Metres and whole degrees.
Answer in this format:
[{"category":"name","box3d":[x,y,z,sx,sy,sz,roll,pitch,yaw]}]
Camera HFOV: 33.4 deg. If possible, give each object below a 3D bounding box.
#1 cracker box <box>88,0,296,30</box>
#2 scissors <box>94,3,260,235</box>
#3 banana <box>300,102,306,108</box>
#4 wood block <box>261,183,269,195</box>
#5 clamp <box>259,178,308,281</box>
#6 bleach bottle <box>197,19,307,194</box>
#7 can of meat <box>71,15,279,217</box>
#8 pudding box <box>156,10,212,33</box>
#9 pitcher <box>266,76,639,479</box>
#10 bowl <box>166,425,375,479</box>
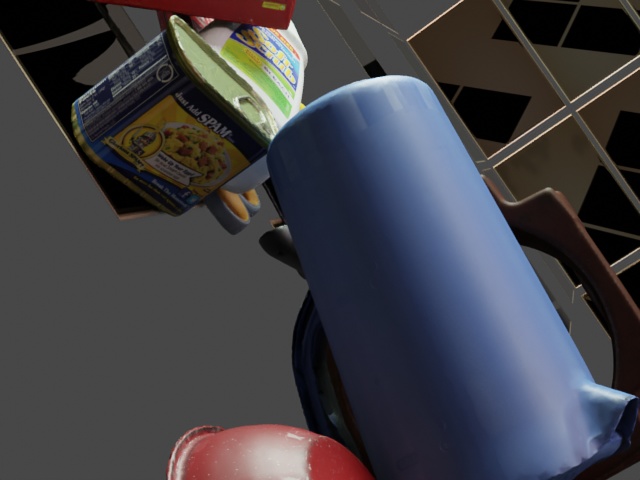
[{"category":"cracker box","box3d":[-0.112,-0.239,0.791,0.164,0.072,0.214,5,34,-19]},{"category":"scissors","box3d":[-0.099,-0.089,0.774,0.202,0.016,0.096,60,14,15]},{"category":"banana","box3d":[-0.005,-0.091,1.037,0.197,0.037,0.069,47,14,-28]},{"category":"wood block","box3d":[0.042,-0.008,0.901,0.206,0.090,0.090,56,15,0]},{"category":"clamp","box3d":[-0.005,0.001,0.814,0.171,0.039,0.120,51,24,-47]},{"category":"bleach bottle","box3d":[-0.058,-0.131,0.797,0.102,0.068,0.250,43,24,-19]},{"category":"can of meat","box3d":[-0.085,-0.069,0.637,0.102,0.084,0.057,40,21,-45]},{"category":"pudding box","box3d":[-0.086,-0.151,0.906,0.113,0.039,0.090,43,19,-39]},{"category":"pitcher","box3d":[0.052,0.040,0.600,0.145,0.149,0.243,98,-29,-69]},{"category":"bowl","box3d":[0.000,0.145,0.497,0.162,0.055,0.162,50,15,-19]}]
